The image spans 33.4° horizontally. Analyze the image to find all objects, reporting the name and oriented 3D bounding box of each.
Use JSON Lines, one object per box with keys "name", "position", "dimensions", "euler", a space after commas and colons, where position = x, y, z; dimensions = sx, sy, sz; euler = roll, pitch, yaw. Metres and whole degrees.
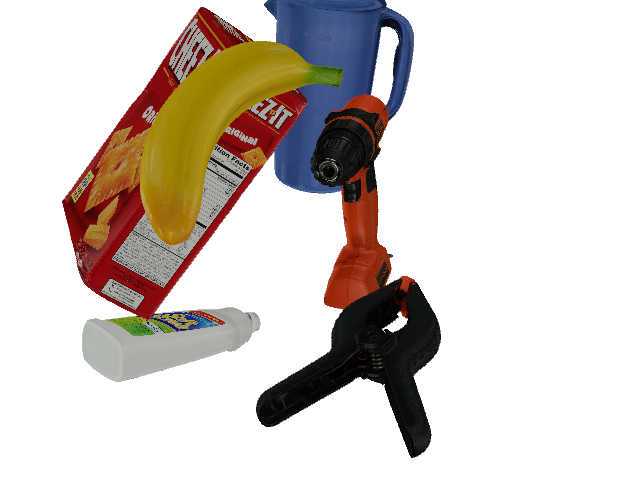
{"name": "clamp", "position": [0.046, 0.087, 0.750], "dimensions": [0.120, 0.039, 0.171], "euler": [19, 43, 24]}
{"name": "power drill", "position": [0.031, -0.032, 1.021], "dimensions": [0.057, 0.188, 0.184], "euler": [5, 24, 14]}
{"name": "bleach bottle", "position": [-0.193, 0.130, 1.469], "dimensions": [0.250, 0.068, 0.103], "euler": [-9, 24, -42]}
{"name": "cracker box", "position": [-0.118, -0.068, 0.859], "dimensions": [0.072, 0.214, 0.164], "euler": [31, 13, -29]}
{"name": "banana", "position": [-0.057, -0.070, 0.615], "dimensions": [0.070, 0.037, 0.197], "euler": [20, 44, 18]}
{"name": "pitcher", "position": [0.014, -0.185, 1.317], "dimensions": [0.144, 0.243, 0.149], "euler": [-9, 28, -28]}
